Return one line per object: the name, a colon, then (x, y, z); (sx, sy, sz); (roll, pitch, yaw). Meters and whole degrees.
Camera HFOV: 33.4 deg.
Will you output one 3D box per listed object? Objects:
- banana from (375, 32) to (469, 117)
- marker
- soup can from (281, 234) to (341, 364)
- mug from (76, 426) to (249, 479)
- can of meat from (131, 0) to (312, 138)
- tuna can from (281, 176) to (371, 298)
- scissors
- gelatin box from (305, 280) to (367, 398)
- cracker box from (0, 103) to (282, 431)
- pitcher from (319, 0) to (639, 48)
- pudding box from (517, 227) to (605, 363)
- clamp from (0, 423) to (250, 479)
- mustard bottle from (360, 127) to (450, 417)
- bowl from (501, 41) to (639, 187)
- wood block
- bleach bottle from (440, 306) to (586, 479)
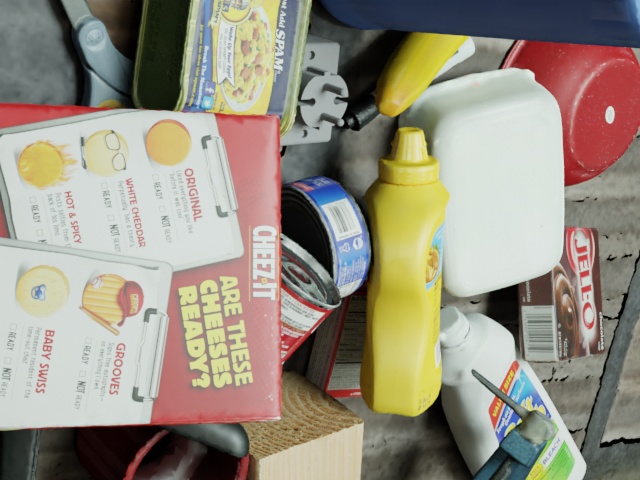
banana: (0.096, -0.155, 0.744); (0.037, 0.070, 0.197); (45, 77, -8)
marker: (0.063, -0.113, 0.766); (0.121, 0.020, 0.020); (-35, 127, -22)
soup can: (-0.045, 0.052, 0.664); (0.068, 0.068, 0.102); (27, 112, -42)
mug: (-0.108, 0.128, 0.690); (0.093, 0.082, 0.117); (-24, 122, -29)
can of meat: (-0.058, -0.114, 0.628); (0.083, 0.058, 0.102); (2, 99, -42)
tuna can: (-0.005, 0.001, 0.716); (0.033, 0.086, 0.086); (-18, 119, -34)
scissors: (-0.116, -0.117, 0.624); (0.096, 0.016, 0.202); (-22, 121, -32)
gelatin box: (0.031, 0.075, 0.815); (0.073, 0.030, 0.089); (3, 105, -39)
cracker box: (-0.131, 0.015, 0.559); (0.213, 0.072, 0.164); (1, 87, -17)
pitcher: (0.105, -0.177, 0.619); (0.149, 0.243, 0.145); (-49, 131, -19)
pudding box: (0.204, 0.044, 0.903); (0.089, 0.039, 0.113); (0, 89, -49)
clamp: (-0.163, 0.087, 0.608); (0.164, 0.036, 0.210); (-36, 99, -5)
mustard bottle: (0.059, 0.017, 0.737); (0.096, 0.058, 0.192); (-56, 149, -68)
bowl: (0.213, -0.107, 0.866); (0.161, 0.055, 0.162); (-17, 119, -33)
wood block: (-0.033, 0.214, 0.783); (0.090, 0.090, 0.206); (-14, 118, -34)
bleach bottle: (0.150, 0.152, 0.922); (0.102, 0.068, 0.250); (-48, 129, -17)
